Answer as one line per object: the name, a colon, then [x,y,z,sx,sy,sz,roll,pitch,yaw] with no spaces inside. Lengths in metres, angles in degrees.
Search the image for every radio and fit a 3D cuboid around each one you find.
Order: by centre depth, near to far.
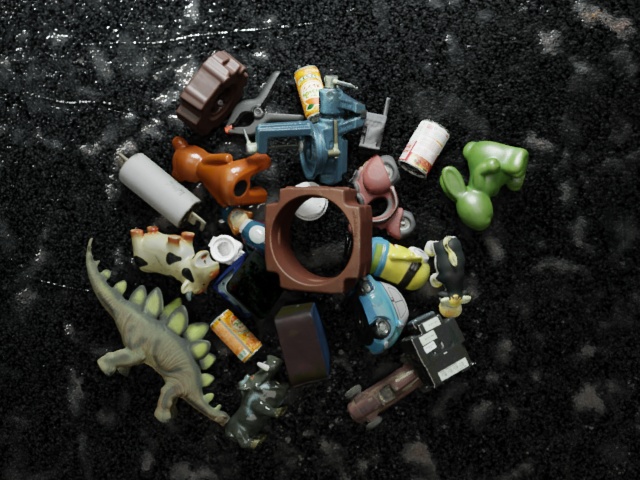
radio: [-0.028,0.187,1.023,0.073,0.229,0.131,-14,90,3]

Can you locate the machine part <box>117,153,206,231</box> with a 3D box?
machine part: [-0.336,-0.104,1.133,0.243,0.079,0.079,39,89,6]

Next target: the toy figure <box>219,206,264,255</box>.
toy figure: [-0.148,-0.025,1.130,0.154,0.057,0.064,40,50,6]

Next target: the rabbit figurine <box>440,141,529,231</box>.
rabbit figurine: [0.320,-0.108,1.076,0.159,0.121,0.170,22,85,11]

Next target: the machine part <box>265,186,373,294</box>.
machine part: [-0.002,-0.003,1.039,0.201,0.087,0.201,3,95,23]

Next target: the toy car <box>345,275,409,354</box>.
toy car: [0.123,0.143,1.088,0.103,0.109,0.161,-12,73,-20]

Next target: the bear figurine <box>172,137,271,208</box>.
bear figurine: [-0.216,-0.145,1.126,0.196,0.132,0.120,29,125,33]

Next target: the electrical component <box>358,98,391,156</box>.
electrical component: [0.113,-0.239,1.120,0.048,0.075,0.119,11,91,3]

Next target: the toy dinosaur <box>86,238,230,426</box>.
toy dinosaur: [-0.346,0.206,1.104,0.471,0.105,0.198,44,82,-4]

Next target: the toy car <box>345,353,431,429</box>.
toy car: [0.146,0.302,1.093,0.202,0.053,0.089,-33,82,1]

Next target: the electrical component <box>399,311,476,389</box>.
electrical component: [0.230,0.213,1.070,0.115,0.058,0.134,-20,80,-24]

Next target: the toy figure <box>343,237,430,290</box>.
toy figure: [0.136,0.044,1.096,0.180,0.082,0.089,13,113,-3]

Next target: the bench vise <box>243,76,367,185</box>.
bench vise: [-0.028,-0.212,1.067,0.241,0.129,0.223,-7,126,-17]

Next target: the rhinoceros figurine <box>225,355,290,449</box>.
rhinoceros figurine: [-0.124,0.329,1.099,0.112,0.073,0.190,29,90,15]

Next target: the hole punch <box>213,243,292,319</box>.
hole punch: [-0.142,0.091,1.100,0.142,0.092,0.116,46,60,-16]

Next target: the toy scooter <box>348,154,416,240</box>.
toy scooter: [0.111,-0.079,1.111,0.135,0.075,0.183,-18,90,3]

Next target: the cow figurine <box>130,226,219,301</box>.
cow figurine: [-0.296,0.046,1.102,0.195,0.085,0.127,10,106,21]

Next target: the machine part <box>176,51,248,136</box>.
machine part: [-0.216,-0.294,1.097,0.056,0.179,0.179,38,89,2]

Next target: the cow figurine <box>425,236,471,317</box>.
cow figurine: [0.264,0.075,1.079,0.068,0.098,0.167,-10,87,-4]
